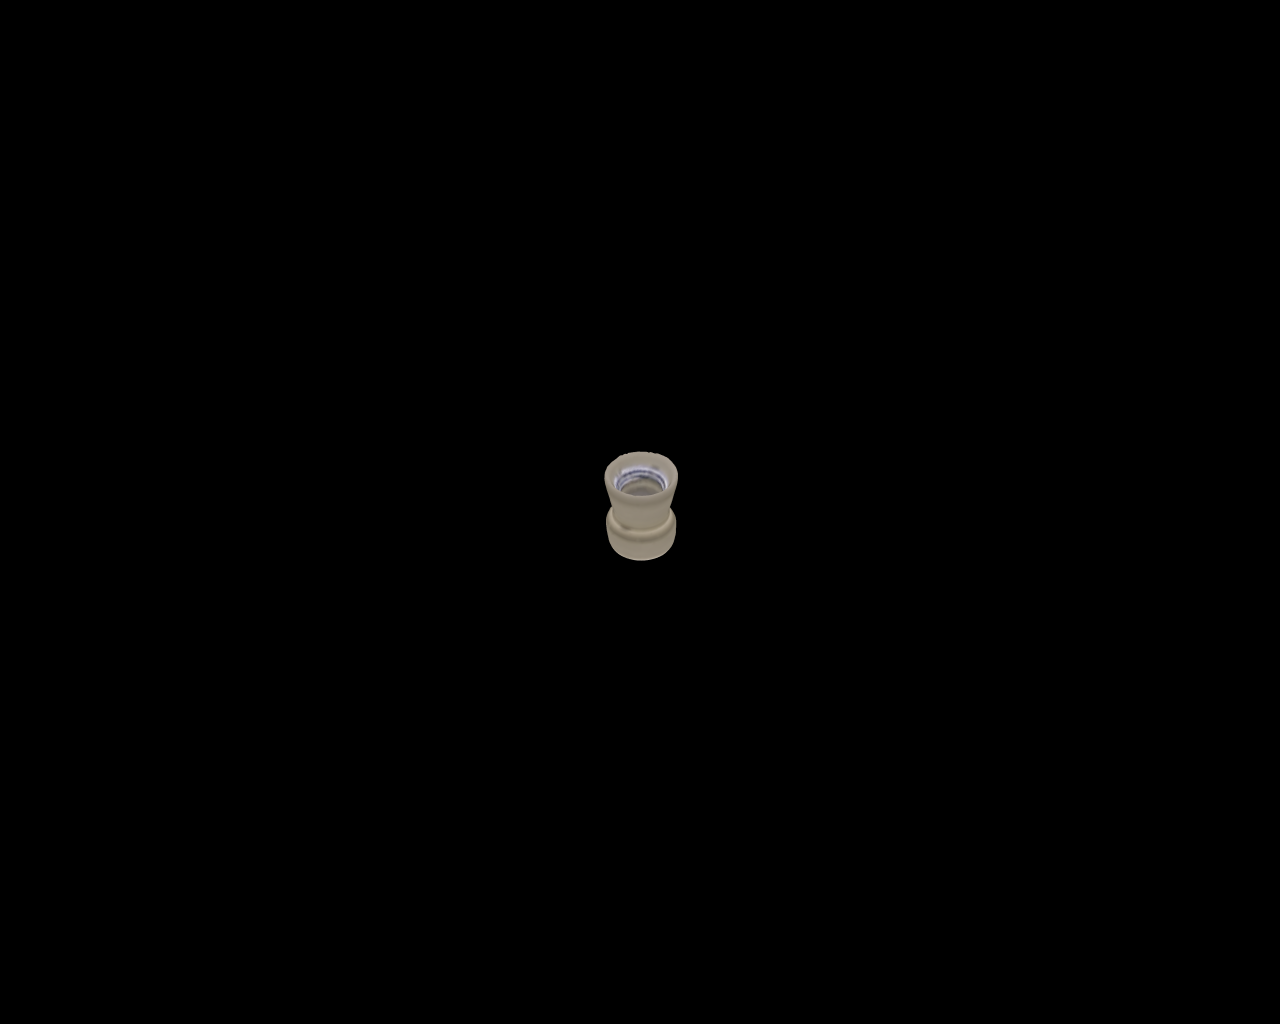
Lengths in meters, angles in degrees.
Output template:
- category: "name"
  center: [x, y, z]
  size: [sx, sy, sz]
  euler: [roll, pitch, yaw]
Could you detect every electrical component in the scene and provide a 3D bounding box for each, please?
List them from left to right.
- category: "electrical component"
  center: [0.001, -0.003, 0.650]
  size: [0.045, 0.055, 0.045]
  euler: [0, 41, 0]
